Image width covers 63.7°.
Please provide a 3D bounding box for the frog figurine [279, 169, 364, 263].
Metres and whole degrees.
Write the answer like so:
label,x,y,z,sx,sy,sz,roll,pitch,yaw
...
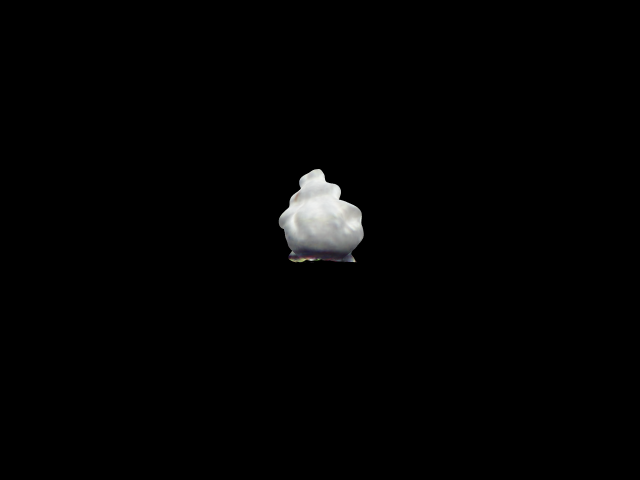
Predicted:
label,x,y,z,sx,sy,sz,roll,pitch,yaw
frog figurine,0.003,-0.043,0.850,0.137,0.160,0.122,-2,-6,20
